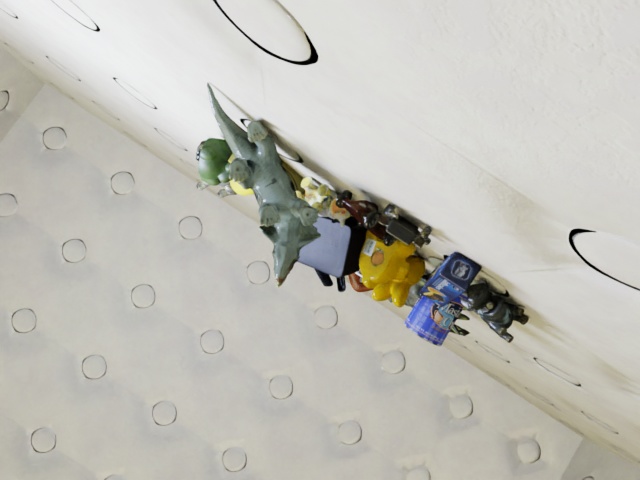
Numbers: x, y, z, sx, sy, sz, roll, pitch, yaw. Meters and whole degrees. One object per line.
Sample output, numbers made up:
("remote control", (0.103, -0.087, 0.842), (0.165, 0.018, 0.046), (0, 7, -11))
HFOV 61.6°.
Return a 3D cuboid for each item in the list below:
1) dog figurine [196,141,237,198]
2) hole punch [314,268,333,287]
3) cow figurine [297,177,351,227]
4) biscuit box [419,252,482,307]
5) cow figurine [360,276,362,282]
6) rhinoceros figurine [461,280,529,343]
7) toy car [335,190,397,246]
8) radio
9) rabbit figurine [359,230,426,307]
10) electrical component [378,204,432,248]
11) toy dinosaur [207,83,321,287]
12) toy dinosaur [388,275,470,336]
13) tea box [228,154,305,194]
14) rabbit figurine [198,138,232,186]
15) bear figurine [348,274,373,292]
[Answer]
("dog figurine", (-0.277, -0.211, 1.563), (0.172, 0.121, 0.190), (1, 163, -16))
("hole punch", (0.025, 0.053, 1.423), (0.116, 0.092, 0.142), (57, -170, 9))
("cow figurine", (0.021, -0.073, 1.164), (0.098, 0.068, 0.168), (32, 180, -42))
("biscuit box", (0.259, 0.083, 1.088), (0.063, 0.059, 0.202), (34, 166, 8))
("cow figurine", (0.143, 0.074, 1.461), (0.127, 0.085, 0.194), (61, -171, 32))
("rhinoceros figurine", (0.365, 0.145, 1.129), (0.112, 0.073, 0.190), (42, -177, 43))
("toy car", (0.098, -0.045, 1.064), (0.089, 0.053, 0.202), (42, -178, 28))
("radio", (-0.003, -0.004, 1.267), (0.230, 0.131, 0.073), (19, -160, 38))
("rabbit figurine", (0.177, 0.068, 1.209), (0.122, 0.162, 0.173), (10, 176, 44))
("electrical component", (0.158, -0.024, 0.983), (0.102, 0.045, 0.078), (35, -157, 12))
("toy dinosaur", (-0.108, -0.114, 1.074), (0.404, 0.131, 0.192), (66, 172, -4))
("toy dinosaur", (0.287, 0.150, 1.437), (0.470, 0.105, 0.199), (39, 165, -31))
("tea box", (-0.116, -0.154, 1.241), (0.169, 0.068, 0.098), (37, 172, -36))
("rabbit figurine", (-0.205, -0.195, 1.329), (0.170, 0.121, 0.159), (16, 168, -6))
("bear figurine", (0.187, 0.107, 1.610), (0.196, 0.120, 0.131), (-1, 110, 32))
